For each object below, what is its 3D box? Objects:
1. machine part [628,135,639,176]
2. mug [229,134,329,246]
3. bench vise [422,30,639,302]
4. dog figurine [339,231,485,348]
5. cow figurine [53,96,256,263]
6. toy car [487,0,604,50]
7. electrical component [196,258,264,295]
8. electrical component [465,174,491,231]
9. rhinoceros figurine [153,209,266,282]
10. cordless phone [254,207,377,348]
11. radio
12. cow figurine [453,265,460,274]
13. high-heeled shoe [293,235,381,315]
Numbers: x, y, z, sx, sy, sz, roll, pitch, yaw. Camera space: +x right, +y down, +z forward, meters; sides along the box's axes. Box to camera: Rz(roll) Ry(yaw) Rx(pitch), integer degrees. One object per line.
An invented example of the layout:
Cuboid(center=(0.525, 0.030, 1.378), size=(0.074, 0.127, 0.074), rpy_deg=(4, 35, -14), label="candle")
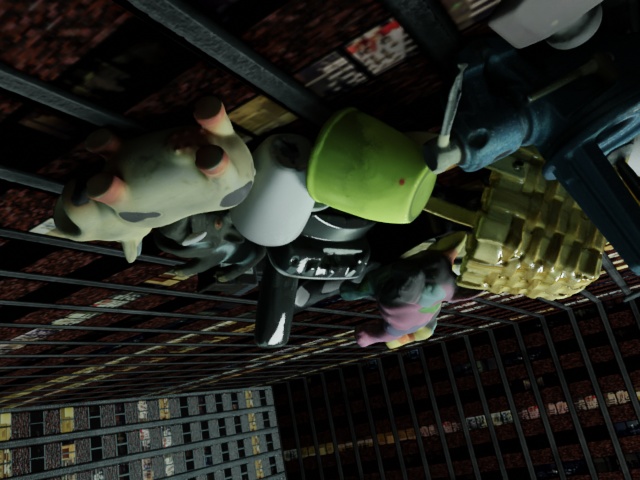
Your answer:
Cuboid(center=(0.388, -0.108, 0.609), size=(0.243, 0.079, 0.079), rpy_deg=(-1, 159, -18), label="machine part")
Cuboid(center=(-0.029, -0.053, 0.539), size=(0.109, 0.081, 0.107), rpy_deg=(1, 149, -19), label="mug")
Cuboid(center=(0.207, -0.066, 0.424), size=(0.224, 0.240, 0.128), rpy_deg=(-22, 162, -21), label="bench vise")
Cuboid(center=(0.144, 0.071, 0.747), size=(0.191, 0.108, 0.219), rpy_deg=(7, 151, -38), label="dog figurine")
Cuboid(center=(-0.152, -0.046, 0.489), size=(0.195, 0.085, 0.127), rpy_deg=(-16, 155, 10), label="cow figurine")
Cuboid(center=(0.187, -0.190, 0.305), size=(0.089, 0.053, 0.202), rpy_deg=(12, 147, -40), label="toy car")
Cuboid(center=(-0.117, 0.037, 0.762), size=(0.119, 0.075, 0.048), rpy_deg=(4, 155, -45), label="electrical component")
Cuboid(center=(0.255, -0.034, 0.693), size=(0.115, 0.058, 0.134), rpy_deg=(-30, 125, -12), label="electrical component")
Cuboid(center=(-0.126, -0.003, 0.636), size=(0.112, 0.073, 0.190), rpy_deg=(-18, 161, 21), label="rhinoceros figurine")
Cuboid(center=(-0.011, 0.047, 0.669), size=(0.146, 0.184, 0.089), rpy_deg=(5, -170, -41), label="cordless phone")
Cuboid(center=(0.207, -0.015, 0.798), size=(0.229, 0.073, 0.131), rpy_deg=(-1, 159, -30), label="radio")
Cuboid(center=(0.283, 0.023, 0.967), size=(0.098, 0.068, 0.167), rpy_deg=(-1, 163, -45), label="cow figurine")
Cuboid(center=(0.017, 0.075, 0.890), size=(0.145, 0.086, 0.248), rpy_deg=(23, 126, -28), label="high-heeled shoe")
